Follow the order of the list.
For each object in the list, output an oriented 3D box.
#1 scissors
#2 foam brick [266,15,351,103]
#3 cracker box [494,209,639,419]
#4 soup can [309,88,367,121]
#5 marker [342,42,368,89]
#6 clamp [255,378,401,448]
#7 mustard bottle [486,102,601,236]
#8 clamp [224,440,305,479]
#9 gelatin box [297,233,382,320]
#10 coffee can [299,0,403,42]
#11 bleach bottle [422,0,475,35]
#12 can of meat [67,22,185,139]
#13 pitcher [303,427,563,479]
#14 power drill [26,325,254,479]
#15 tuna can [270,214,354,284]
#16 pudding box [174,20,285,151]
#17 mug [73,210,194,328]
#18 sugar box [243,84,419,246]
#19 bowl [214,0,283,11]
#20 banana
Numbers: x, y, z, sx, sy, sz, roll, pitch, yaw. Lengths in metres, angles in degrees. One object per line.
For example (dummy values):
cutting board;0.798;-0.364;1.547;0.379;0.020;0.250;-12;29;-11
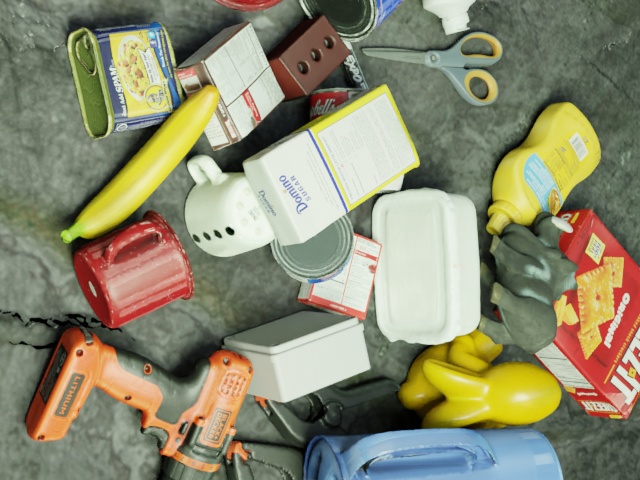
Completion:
scissors;0.139;-0.192;1.237;0.201;0.016;0.096;-18;97;-31
foam brick;-0.017;-0.190;1.118;0.078;0.051;0.053;-48;112;-25
cracker box;0.333;0.092;1.313;0.213;0.072;0.164;45;66;-23
soup can;0.023;-0.105;1.130;0.068;0.069;0.102;0;88;-32
marker;0.034;-0.190;1.170;0.020;0.020;0.121;-29;103;-30
clamp;0.010;0.195;1.120;0.171;0.039;0.120;12;65;-26
mustard bottle;0.260;-0.073;1.282;0.191;0.058;0.096;-47;118;-25
clamp;-0.019;0.273;1.102;0.164;0.036;0.210;-43;109;-27
gelatin box;0.022;0.034;1.144;0.073;0.030;0.089;20;77;-28
coffee can;0.055;-0.290;1.129;0.140;0.103;0.102;-48;112;-32
bleach bottle;0.120;-0.357;1.208;0.102;0.068;0.251;-20;100;-30
can of meat;-0.182;-0.153;1.010;0.083;0.058;0.102;-16;96;-34
pitcher;0.114;0.242;1.047;0.242;0.149;0.145;-3;91;-18
power drill;-0.171;0.171;0.991;0.187;0.057;0.184;22;91;-28
tuna can;-0.007;0.001;1.101;0.086;0.034;0.086;-1;78;3
pudding box;-0.087;-0.154;1.052;0.090;0.039;0.113;64;32;-20
mug;-0.172;0.024;0.977;0.081;0.117;0.093;-26;69;-26
sugar box;0.013;-0.075;1.050;0.176;0.048;0.093;-33;104;-31
bowl;-0.069;-0.319;1.091;0.161;0.055;0.162;2;87;-32
banana;-0.162;-0.065;0.999;0.037;0.070;0.198;43;85;-10
